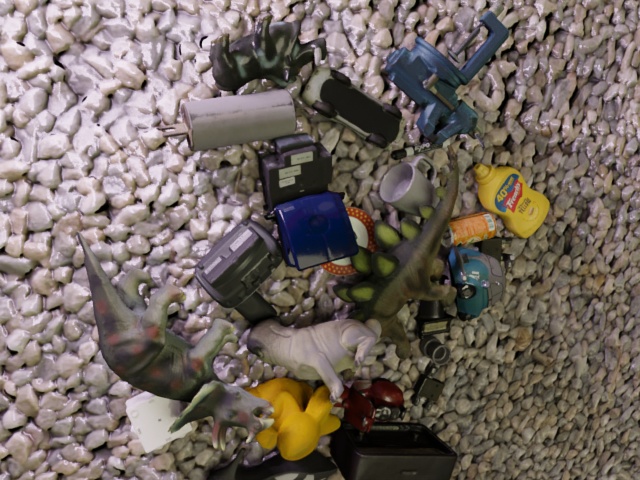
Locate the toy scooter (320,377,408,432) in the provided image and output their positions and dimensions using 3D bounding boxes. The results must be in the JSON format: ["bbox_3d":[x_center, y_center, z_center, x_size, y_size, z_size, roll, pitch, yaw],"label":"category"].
[{"bbox_3d":[0.097,0.315,1.025,0.184,0.135,0.075,10,98,-24],"label":"toy scooter"}]

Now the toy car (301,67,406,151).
[{"bbox_3d":[0.063,-0.223,0.924,0.201,0.056,0.073,25,94,-27],"label":"toy car"}]

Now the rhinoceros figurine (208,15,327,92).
[{"bbox_3d":[-0.080,-0.290,0.842,0.190,0.073,0.112,-21,108,-16],"label":"rhinoceros figurine"}]

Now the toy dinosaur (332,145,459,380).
[{"bbox_3d":[0.148,0.062,0.971,0.198,0.105,0.471,23,104,-28],"label":"toy dinosaur"}]

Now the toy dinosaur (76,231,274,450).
[{"bbox_3d":[-0.254,0.175,0.842,0.404,0.131,0.192,36,67,-15],"label":"toy dinosaur"}]

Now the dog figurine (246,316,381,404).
[{"bbox_3d":[-0.012,0.166,0.922,0.191,0.121,0.172,36,64,11],"label":"dog figurine"}]

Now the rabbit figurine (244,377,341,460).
[{"bbox_3d":[-0.044,0.324,0.951,0.162,0.173,0.121,-12,103,-13],"label":"rabbit figurine"}]

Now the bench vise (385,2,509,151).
[{"bbox_3d":[0.243,-0.291,0.933,0.223,0.129,0.240,40,106,-6],"label":"bench vise"}]

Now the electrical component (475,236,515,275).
[{"bbox_3d":[0.354,0.032,1.106,0.102,0.045,0.078,3,103,-22],"label":"electrical component"}]

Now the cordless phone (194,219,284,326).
[{"bbox_3d":[-0.109,0.070,0.926,0.146,0.089,0.184,-45,125,-6],"label":"cordless phone"}]

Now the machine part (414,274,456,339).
[{"bbox_3d":[0.232,0.131,1.087,0.084,0.039,0.138,-8,107,-11],"label":"machine part"}]

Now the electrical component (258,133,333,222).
[{"bbox_3d":[-0.040,-0.107,0.889,0.115,0.058,0.134,-15,130,-21],"label":"electrical component"}]

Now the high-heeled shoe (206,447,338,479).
[{"bbox_3d":[-0.093,0.464,1.022,0.248,0.086,0.145,21,104,-24],"label":"high-heeled shoe"}]

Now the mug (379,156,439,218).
[{"bbox_3d":[0.179,-0.094,0.994,0.107,0.081,0.109,32,83,-35],"label":"mug"}]

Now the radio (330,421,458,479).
[{"bbox_3d":[0.142,0.422,1.069,0.229,0.131,0.073,12,98,-23],"label":"radio"}]

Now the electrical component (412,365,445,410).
[{"bbox_3d":[0.233,0.313,1.139,0.063,0.021,0.094,24,93,-25],"label":"electrical component"}]

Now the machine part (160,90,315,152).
[{"bbox_3d":[-0.127,-0.189,0.847,0.243,0.079,0.079,-14,107,-18],"label":"machine part"}]

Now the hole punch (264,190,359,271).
[{"bbox_3d":[-0.007,-0.014,0.860,0.142,0.092,0.115,-16,102,-12],"label":"hole punch"}]

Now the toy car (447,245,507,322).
[{"bbox_3d":[0.307,0.083,1.038,0.103,0.109,0.161,-12,131,11],"label":"toy car"}]

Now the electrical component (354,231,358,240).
[{"bbox_3d":[-0.002,-0.003,0.934,0.119,0.048,0.074,-36,109,-7],"label":"electrical component"}]
